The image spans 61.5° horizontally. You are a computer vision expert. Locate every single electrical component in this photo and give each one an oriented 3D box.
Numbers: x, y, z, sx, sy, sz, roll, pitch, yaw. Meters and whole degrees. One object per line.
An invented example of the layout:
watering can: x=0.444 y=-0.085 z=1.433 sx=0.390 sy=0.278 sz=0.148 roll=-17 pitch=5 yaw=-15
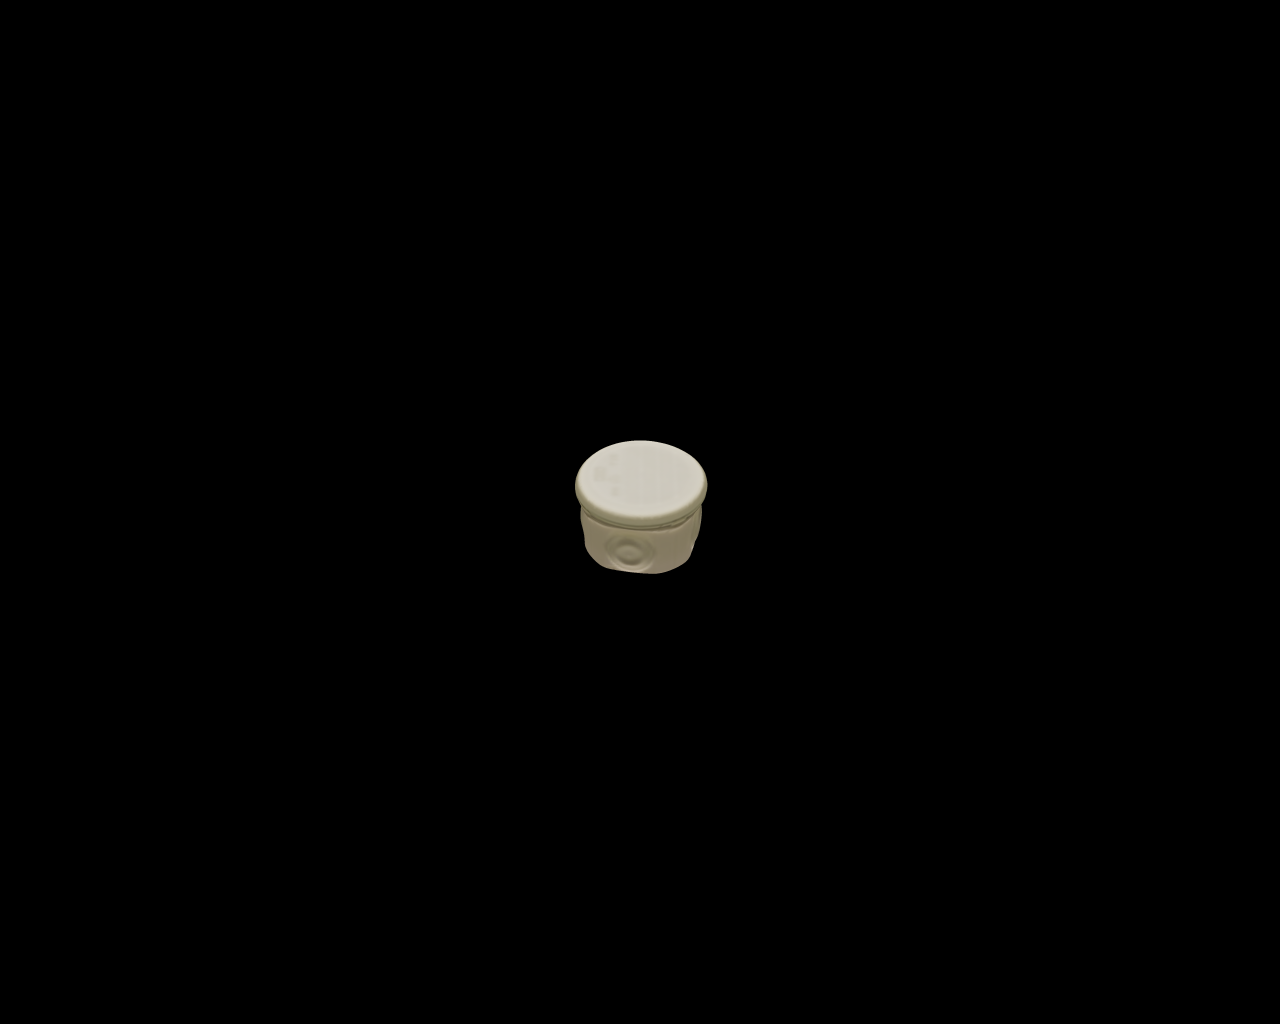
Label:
electrical component: x=0.001 y=-0.003 z=0.650 sx=0.080 sy=0.050 sz=0.080 roll=0 pitch=39 yaw=0
